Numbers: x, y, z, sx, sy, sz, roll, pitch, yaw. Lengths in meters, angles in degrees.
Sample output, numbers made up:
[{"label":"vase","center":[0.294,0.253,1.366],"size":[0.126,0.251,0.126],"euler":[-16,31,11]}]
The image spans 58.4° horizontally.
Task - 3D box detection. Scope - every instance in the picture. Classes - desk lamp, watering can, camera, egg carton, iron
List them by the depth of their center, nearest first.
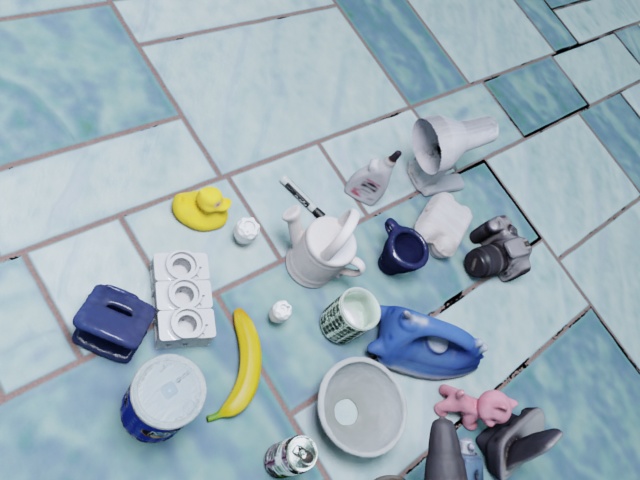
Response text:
[{"label":"watering can","center":[0.009,0.005,1.033],"size":[0.173,0.193,0.101],"euler":[16,59,-18]},{"label":"iron","center":[0.224,0.190,1.074],"size":[0.259,0.141,0.118],"euler":[19,58,-16]},{"label":"desk lamp","center":[0.276,-0.193,1.252],"size":[0.204,0.213,0.118],"euler":[-12,71,-30]},{"label":"egg carton","center":[0.268,-0.035,1.255],"size":[0.107,0.069,0.150],"euler":[37,55,-4]},{"label":"camera","center":[0.385,0.022,1.263],"size":[0.137,0.100,0.143],"euler":[-13,71,-30]}]

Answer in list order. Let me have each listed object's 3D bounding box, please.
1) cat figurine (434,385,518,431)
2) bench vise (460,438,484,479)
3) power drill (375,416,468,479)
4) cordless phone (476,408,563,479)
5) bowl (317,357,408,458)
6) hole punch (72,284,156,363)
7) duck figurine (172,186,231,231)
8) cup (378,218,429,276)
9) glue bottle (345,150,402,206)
[{"label":"cat figurine","center":[0.297,0.306,1.065],"size":[0.128,0.117,0.067],"euler":[25,57,-12]},{"label":"bench vise","center":[0.264,0.432,0.922],"size":[0.122,0.219,0.207],"euler":[-16,72,-31]},{"label":"power drill","center":[0.160,0.408,0.891],"size":[0.076,0.208,0.229],"euler":[4,63,-24]},{"label":"cordless phone","center":[0.390,0.361,1.040],"size":[0.148,0.184,0.094],"euler":[-29,80,-34]},{"label":"bowl","center":[0.062,0.291,0.985],"size":[0.168,0.074,0.167],"euler":[11,61,-20]},{"label":"hole punch","center":[-0.316,0.120,0.881],"size":[0.109,0.091,0.101],"euler":[26,57,-12]},{"label":"duck figurine","center":[-0.209,-0.066,1.031],"size":[0.105,0.086,0.077],"euler":[14,60,-19]},{"label":"cup","center":[0.151,0.021,1.154],"size":[0.092,0.094,0.117],"euler":[-24,77,-33]},{"label":"glue bottle","center":[0.118,-0.134,1.170],"size":[0.078,0.173,0.037],"euler":[24,57,-13]}]
